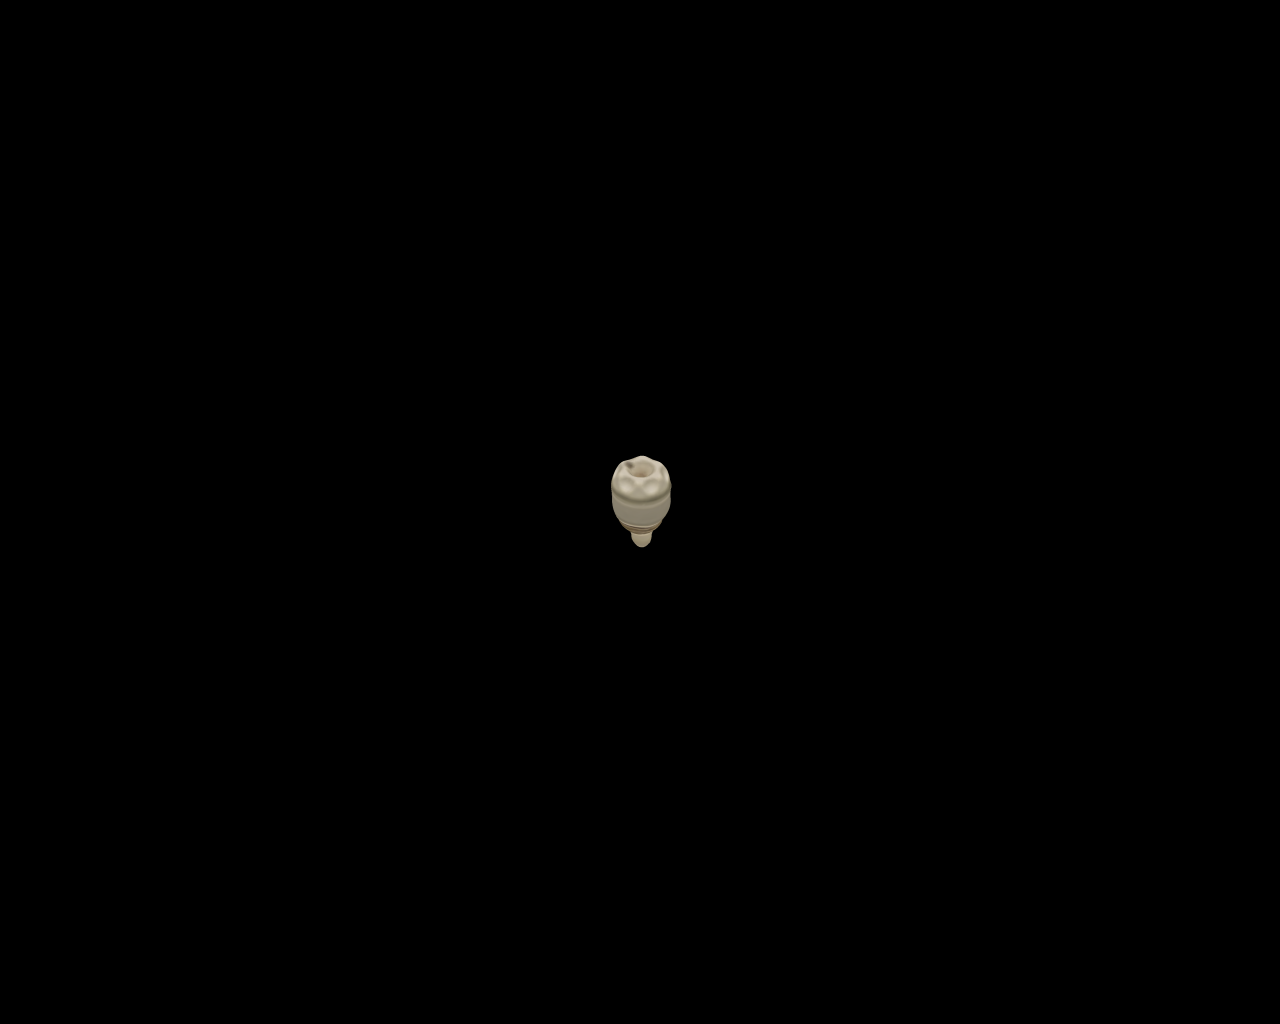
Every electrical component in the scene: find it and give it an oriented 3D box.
[{"bbox_3d":[0.001,-0.003,0.650,0.035,0.061,0.035,0,40,0],"label":"electrical component"}]
